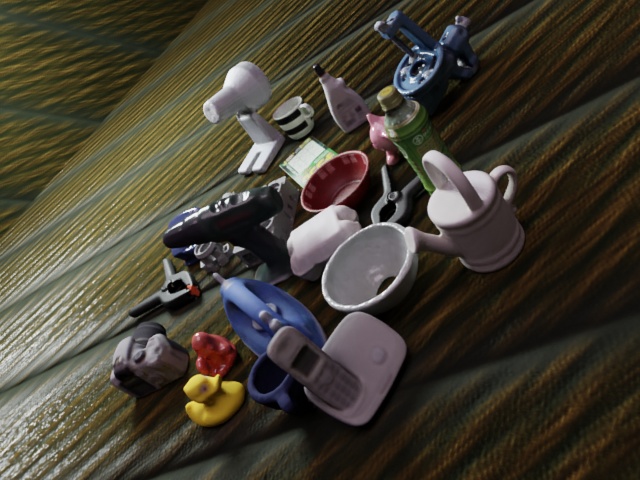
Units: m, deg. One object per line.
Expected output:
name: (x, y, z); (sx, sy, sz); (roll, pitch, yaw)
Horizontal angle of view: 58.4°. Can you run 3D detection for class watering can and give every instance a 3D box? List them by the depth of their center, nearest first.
watering can: (0.196, -0.042, 0.792); (0.100, 0.195, 0.173); (16, 65, 51)

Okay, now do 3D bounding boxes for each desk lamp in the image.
desk lamp: (-0.184, -0.308, 1.438); (0.117, 0.214, 0.203); (-2, 52, 44)

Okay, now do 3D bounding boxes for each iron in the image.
iron: (-0.084, 0.129, 0.937); (0.119, 0.142, 0.257); (-51, 35, -10)

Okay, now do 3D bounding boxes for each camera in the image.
camera: (-0.341, 0.219, 1.134); (0.143, 0.101, 0.136); (-28, 37, 21)

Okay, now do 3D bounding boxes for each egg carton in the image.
egg carton: (0.010, 0.004, 1.040); (0.150, 0.070, 0.107); (-34, 35, 13)

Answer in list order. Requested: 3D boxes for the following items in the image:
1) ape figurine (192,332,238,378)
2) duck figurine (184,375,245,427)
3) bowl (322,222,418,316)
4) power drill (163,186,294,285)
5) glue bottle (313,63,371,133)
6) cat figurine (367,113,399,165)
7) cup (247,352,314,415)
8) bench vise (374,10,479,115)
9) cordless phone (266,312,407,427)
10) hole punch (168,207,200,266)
ape figurine: (-0.193, 0.197, 1.017); (0.077, 0.092, 0.076); (-22, 40, 28)
duck figurine: (-0.189, 0.259, 0.953); (0.104, 0.086, 0.077); (-31, 36, 17)
bowl: (0.089, 0.058, 0.898); (0.167, 0.075, 0.167); (-26, 38, 23)
power drill: (-0.145, 0.003, 1.072); (0.229, 0.209, 0.075); (-32, 36, 16)
glue bottle: (0.040, -0.321, 1.264); (0.078, 0.174, 0.037); (-34, 36, 13)
cat figurine: (0.134, -0.211, 1.102); (0.067, 0.118, 0.128); (-19, 41, 31)
cup: (-0.040, 0.222, 0.835); (0.091, 0.095, 0.117); (-41, 34, 3)
bench vise: (0.200, -0.376, 1.121); (0.121, 0.220, 0.208); (7, 58, 48)
cordless phone: (0.022, 0.150, 0.770); (0.093, 0.186, 0.148); (8, 59, 48)
hole punch: (-0.301, -0.009, 1.345); (0.108, 0.091, 0.101); (-27, 38, 22)
